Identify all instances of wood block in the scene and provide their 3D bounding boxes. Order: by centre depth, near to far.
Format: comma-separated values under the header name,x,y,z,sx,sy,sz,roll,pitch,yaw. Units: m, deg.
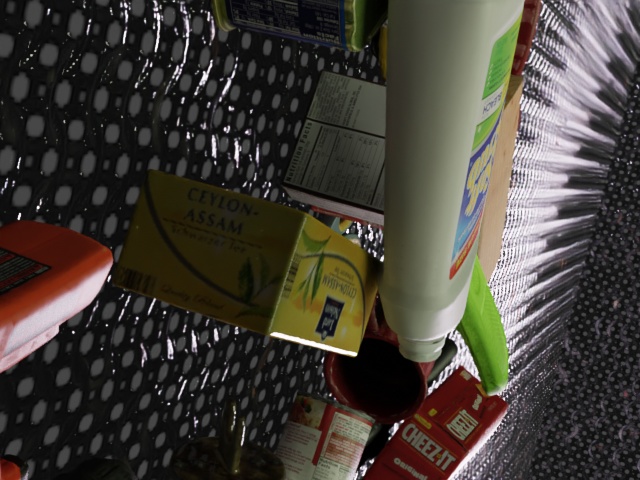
name,x,y,z,sx,sy,sz,roll,pitch,yaw
wood block,0.126,-0.052,1.004,0.090,0.091,0.206,-53,151,-46

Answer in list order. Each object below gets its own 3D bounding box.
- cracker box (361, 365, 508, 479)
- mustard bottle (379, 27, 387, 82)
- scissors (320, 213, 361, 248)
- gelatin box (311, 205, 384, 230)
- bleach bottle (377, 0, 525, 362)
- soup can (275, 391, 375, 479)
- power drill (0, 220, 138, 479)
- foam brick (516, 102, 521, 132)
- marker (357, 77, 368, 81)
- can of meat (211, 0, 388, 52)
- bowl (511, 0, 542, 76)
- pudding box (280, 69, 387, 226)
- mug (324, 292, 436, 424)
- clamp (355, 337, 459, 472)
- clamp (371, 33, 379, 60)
name,x,y,z,sx,sy,sz,roll,pitch,yaw
cracker box,0.083,0.239,1.035,0.214,0.072,0.164,-56,166,19
mustard bottle,0.099,-0.168,0.797,0.191,0.058,0.096,-37,147,-66
scissors,-0.005,0.001,0.799,0.201,0.016,0.096,-7,110,-69
gelatin box,0.043,-0.049,0.805,0.030,0.073,0.089,84,29,-45
bleach bottle,0.073,-0.040,0.638,0.102,0.068,0.251,-49,148,-52
soup can,-0.004,0.182,0.861,0.068,0.069,0.102,52,56,-66
power drill,-0.132,0.091,0.457,0.184,0.057,0.188,-37,139,-60
foam brick,0.153,-0.119,1.049,0.051,0.078,0.053,63,45,-60
marker,0.048,-0.114,0.852,0.121,0.020,0.020,-3,107,-69
can of meat,-0.001,-0.153,0.591,0.057,0.084,0.102,84,28,-46
bowl,0.177,-0.229,1.060,0.162,0.055,0.162,16,90,-70
pudding box,0.040,-0.059,0.730,0.039,0.114,0.090,45,63,-72
mug,0.057,0.091,0.942,0.081,0.093,0.117,-53,132,-56
clamp,0.052,0.174,1.003,0.209,0.036,0.165,-21,146,-59
clamp,0.056,-0.209,0.777,0.120,0.039,0.171,14,95,-81
